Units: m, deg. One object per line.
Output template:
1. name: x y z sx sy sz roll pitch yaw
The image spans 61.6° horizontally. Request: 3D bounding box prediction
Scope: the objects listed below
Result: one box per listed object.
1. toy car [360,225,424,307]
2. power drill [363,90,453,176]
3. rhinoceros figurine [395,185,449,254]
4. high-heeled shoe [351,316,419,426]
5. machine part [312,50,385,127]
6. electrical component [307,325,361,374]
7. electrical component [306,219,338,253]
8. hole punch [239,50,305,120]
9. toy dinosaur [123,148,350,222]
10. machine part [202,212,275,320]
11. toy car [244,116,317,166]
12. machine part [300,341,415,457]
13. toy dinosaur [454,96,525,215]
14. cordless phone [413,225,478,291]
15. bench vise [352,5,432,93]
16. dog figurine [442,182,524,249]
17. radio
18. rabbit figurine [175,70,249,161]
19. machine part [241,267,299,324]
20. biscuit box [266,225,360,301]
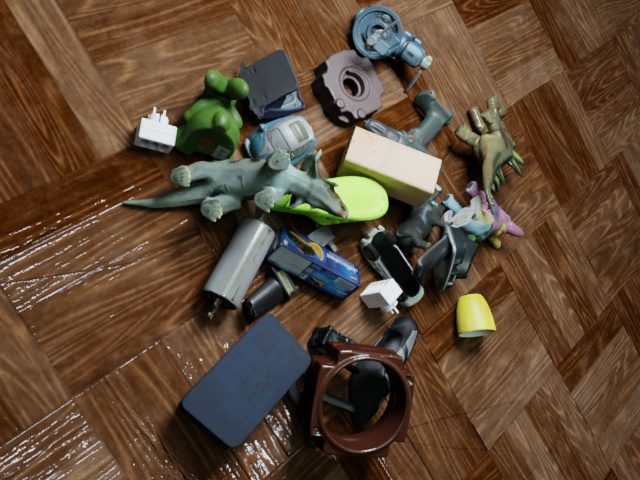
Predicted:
1. toy car: 0.164 0.060 1.220 0.073 0.056 0.201 -38 98 -23
2. power drill: 0.229 -0.270 1.311 0.232 0.086 0.207 41 59 -18
3. rhinoceros figurine: 0.241 -0.054 1.282 0.112 0.073 0.190 41 63 -9
4. high-heeled shoe: 0.146 0.282 1.173 0.145 0.086 0.248 26 85 -56
5. machine part: 0.069 -0.355 1.252 0.179 0.056 0.179 7 75 -28
6. electrical component: 0.041 0.225 1.104 0.119 0.075 0.048 35 65 -14
7. electrical component: -0.002 -0.003 1.158 0.063 0.021 0.094 -37 98 -29
8. hole punch: -0.099 -0.316 1.128 0.116 0.092 0.142 -23 73 7
9. toy dinosaur: -0.145 -0.105 1.021 0.405 0.192 0.131 0 96 10
10. machine part: -0.154 0.044 1.031 0.079 0.079 0.243 33 66 -20
11. toy car: -0.067 -0.205 1.118 0.162 0.103 0.109 -32 97 -28
12. machine part: 0.072 0.304 1.029 0.201 0.087 0.201 10 90 -16
13. toy dinosaur: 0.441 -0.232 1.366 0.198 0.105 0.471 51 42 -13
14. cordless phone: 0.263 0.064 1.210 0.089 0.146 0.184 33 44 29
15. bench vise: 0.161 -0.460 1.264 0.223 0.129 0.241 46 28 -6
16. dog figurine: 0.416 -0.035 1.341 0.219 0.108 0.192 34 39 -25
17. radio: -0.132 0.258 0.984 0.131 0.073 0.229 43 63 3
18. rabbit figurine: -0.205 -0.258 1.038 0.121 0.159 0.170 13 58 -17
19. machine part: -0.101 0.106 1.065 0.139 0.039 0.084 -42 110 -43
20. biscuit box: -0.011 0.050 1.109 0.202 0.059 0.063 29 37 -23
